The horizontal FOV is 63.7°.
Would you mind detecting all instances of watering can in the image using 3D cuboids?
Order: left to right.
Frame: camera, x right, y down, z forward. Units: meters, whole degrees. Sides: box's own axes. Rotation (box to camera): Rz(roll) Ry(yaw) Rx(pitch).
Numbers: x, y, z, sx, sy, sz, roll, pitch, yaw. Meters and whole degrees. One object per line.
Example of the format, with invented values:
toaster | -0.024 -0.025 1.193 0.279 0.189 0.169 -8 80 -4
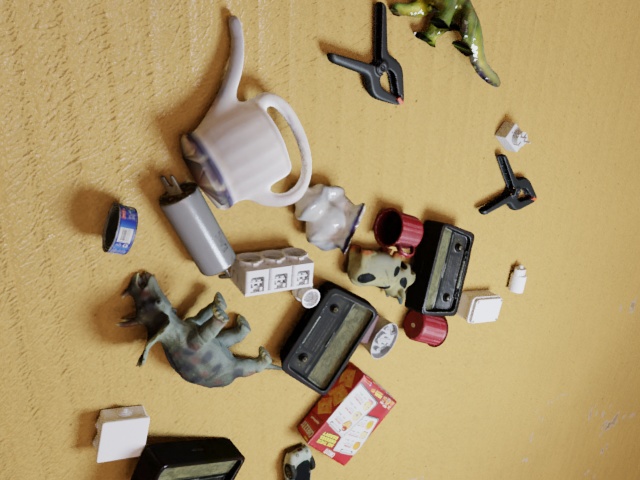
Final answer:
watering can | -0.150 -0.202 0.929 0.226 0.104 0.343 -33 108 -17

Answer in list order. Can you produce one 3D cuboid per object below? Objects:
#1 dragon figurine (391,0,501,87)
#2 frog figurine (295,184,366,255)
dragon figurine | 0.295 -0.520 1.084 0.407 0.123 0.243 24 86 -36
frog figurine | 0.003 -0.055 1.088 0.159 0.124 0.136 26 105 0
